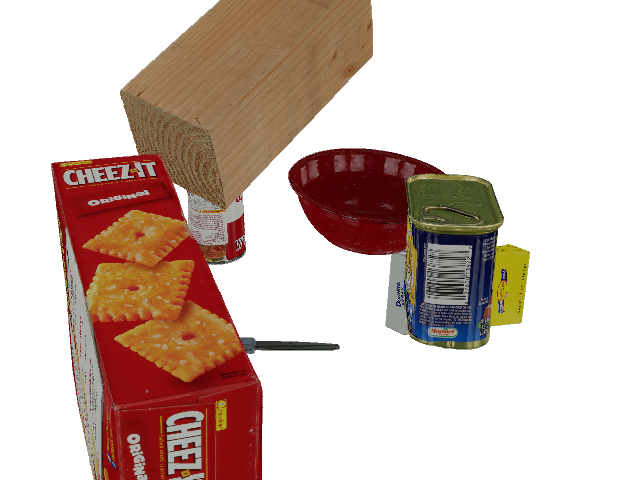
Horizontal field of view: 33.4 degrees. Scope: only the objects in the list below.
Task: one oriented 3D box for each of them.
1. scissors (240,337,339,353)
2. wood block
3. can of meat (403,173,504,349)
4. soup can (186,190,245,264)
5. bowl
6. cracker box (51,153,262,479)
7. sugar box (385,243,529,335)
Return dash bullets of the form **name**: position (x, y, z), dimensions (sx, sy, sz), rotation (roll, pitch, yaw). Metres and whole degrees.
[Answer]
- **scissors**: position (-0.087, 0.112, 1.073), dimensions (0.202, 0.016, 0.096), rotation (6, 17, 9)
- **wood block**: position (-0.052, -0.136, 0.855), dimensions (0.091, 0.205, 0.090), rotation (28, -31, 24)
- **can of meat**: position (0.083, 0.012, 0.688), dimensions (0.057, 0.084, 0.102), rotation (2, 21, 1)
- **soup can**: position (-0.124, -0.032, 1.256), dimensions (0.068, 0.102, 0.068), rotation (-1, 28, 0)
- **bowl**: position (0.048, -0.031, 1.009), dimensions (0.162, 0.055, 0.162), rotation (5, 27, -3)
- **cracker box**: position (-0.089, 0.074, 0.561), dimensions (0.072, 0.164, 0.214), rotation (-8, 34, -16)
- **sugar box**: position (0.162, 0.056, 1.250), dimensions (0.175, 0.093, 0.048), rotation (-4, 14, -33)
